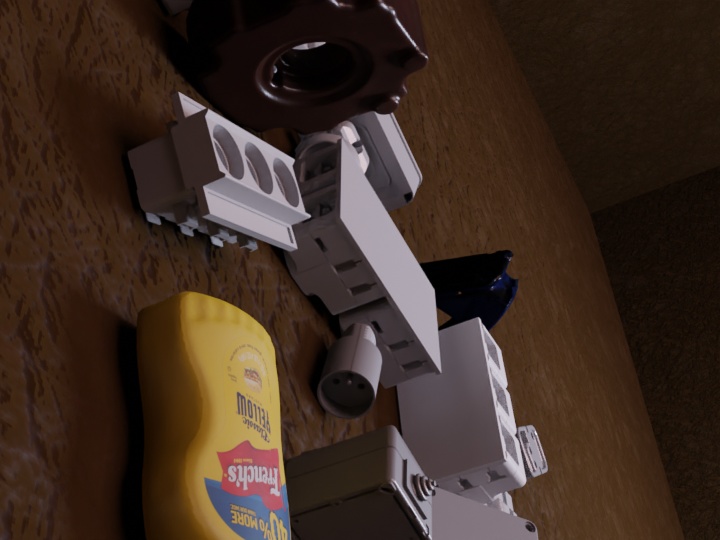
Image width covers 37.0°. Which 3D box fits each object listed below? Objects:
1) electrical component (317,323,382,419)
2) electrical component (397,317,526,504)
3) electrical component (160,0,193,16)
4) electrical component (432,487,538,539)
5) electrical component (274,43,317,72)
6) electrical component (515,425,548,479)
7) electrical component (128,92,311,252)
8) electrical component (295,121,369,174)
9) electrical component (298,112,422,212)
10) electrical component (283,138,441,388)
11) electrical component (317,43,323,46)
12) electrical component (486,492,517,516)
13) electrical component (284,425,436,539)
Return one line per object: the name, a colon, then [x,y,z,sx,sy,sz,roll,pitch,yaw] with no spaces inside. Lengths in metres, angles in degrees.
electrical component: [-0.005,0.074,0.825,0.043,0.043,0.081,63,18,-21]
electrical component: [0.088,0.131,0.966,0.061,0.089,0.150,52,24,-44]
electrical component: [-0.081,-0.252,0.787,0.061,0.150,0.089,58,20,-30]
electrical component: [0.078,0.228,0.799,0.109,0.056,0.108,22,35,-15]
electrical component: [-0.073,-0.195,0.906,0.078,0.057,0.058,8,63,-71]
electrical component: [0.159,0.201,1.152,0.095,0.059,0.053,17,55,-69]
electrical component: [-0.089,-0.054,0.684,0.121,0.063,0.078,22,49,-67]
electrical component: [-0.026,-0.095,0.935,0.057,0.058,0.078,-71,138,-68]
electrical component: [0.001,-0.109,1.000,0.113,0.078,0.057,63,21,-20]
electrical component: [0.000,0.000,0.898,0.186,0.060,0.105,57,21,-36]
electrical component: [-0.038,-0.207,1.050,0.079,0.044,0.077,61,18,-24]
electrical component: [0.114,0.218,1.001,0.078,0.058,0.057,47,30,-50]
electrical component: [0.004,0.142,0.682,0.061,0.096,0.061,60,18,-28]
